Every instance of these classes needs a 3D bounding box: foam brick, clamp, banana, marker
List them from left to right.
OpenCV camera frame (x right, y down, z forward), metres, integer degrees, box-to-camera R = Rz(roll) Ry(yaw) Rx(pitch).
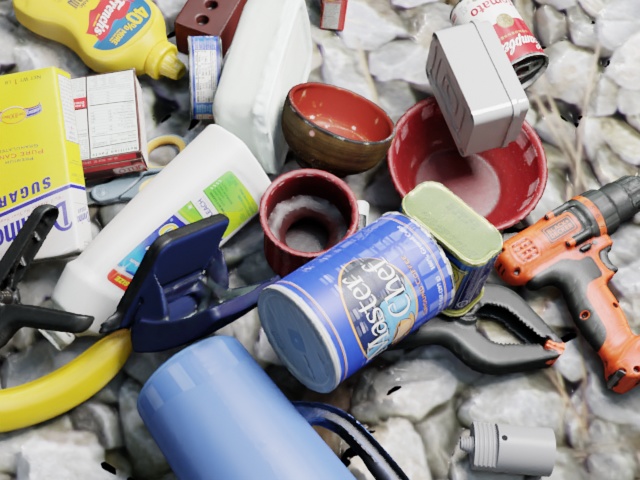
[{"bbox_3d":[-0.283,0.043,0.954,0.172,0.039,0.120,-17,72,18],"label":"clamp"},{"bbox_3d":[-0.256,0.132,0.946,0.197,0.069,0.037,-12,25,-16],"label":"banana"},{"bbox_3d":[-0.116,-0.236,1.140,0.053,0.051,0.078,21,64,6],"label":"foam brick"},{"bbox_3d":[0.037,0.018,1.045,0.020,0.020,0.121,5,64,-2],"label":"marker"},{"bbox_3d":[0.131,0.063,1.017,0.210,0.036,0.164,16,56,-2],"label":"clamp"}]

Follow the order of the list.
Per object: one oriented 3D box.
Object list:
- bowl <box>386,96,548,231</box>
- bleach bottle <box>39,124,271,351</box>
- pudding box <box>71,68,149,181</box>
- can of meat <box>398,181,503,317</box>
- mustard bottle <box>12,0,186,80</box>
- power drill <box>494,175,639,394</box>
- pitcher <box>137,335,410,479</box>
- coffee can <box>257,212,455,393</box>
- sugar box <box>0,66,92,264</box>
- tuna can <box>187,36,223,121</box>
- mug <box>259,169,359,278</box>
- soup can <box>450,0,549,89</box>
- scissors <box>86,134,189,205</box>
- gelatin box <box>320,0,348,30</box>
[{"bbox_3d":[0.144,-0.067,1.074,0.162,0.055,0.162,2,64,-3],"label":"bowl"},{"bbox_3d":[-0.157,0.009,1.002,0.250,0.102,0.068,-46,48,-12],"label":"bleach bottle"},{"bbox_3d":[-0.222,-0.114,1.070,0.090,0.039,0.113,-9,60,-2],"label":"pudding box"},{"bbox_3d":[0.111,0.007,0.976,0.102,0.084,0.057,40,58,19],"label":"can of meat"},{"bbox_3d":[-0.221,-0.224,1.123,0.192,0.058,0.096,34,65,11],"label":"mustard bottle"},{"bbox_3d":[0.288,0.039,1.034,0.184,0.057,0.188,-29,67,-13],"label":"power drill"},{"bbox_3d":[-0.039,0.197,0.899,0.145,0.149,0.243,-44,68,13],"label":"pitcher"},{"bbox_3d":[0.032,0.052,0.921,0.140,0.103,0.103,-32,70,-27],"label":"coffee can"},{"bbox_3d":[-0.274,-0.067,1.005,0.093,0.048,0.176,-10,84,9],"label":"sugar box"},{"bbox_3d":[-0.117,-0.165,1.086,0.033,0.086,0.086,-2,64,-7],"label":"tuna can"},{"bbox_3d":[-0.007,0.001,1.015,0.093,0.081,0.117,-26,68,-16],"label":"mug"},{"bbox_3d":[0.191,-0.214,1.143,0.068,0.068,0.102,-20,66,-14],"label":"soup can"},{"bbox_3d":[-0.211,-0.062,1.068,0.201,0.016,0.096,-1,63,-5],"label":"scissors"},{"bbox_3d":[0.018,-0.286,1.162,0.030,0.073,0.089,5,64,-2],"label":"gelatin box"}]
